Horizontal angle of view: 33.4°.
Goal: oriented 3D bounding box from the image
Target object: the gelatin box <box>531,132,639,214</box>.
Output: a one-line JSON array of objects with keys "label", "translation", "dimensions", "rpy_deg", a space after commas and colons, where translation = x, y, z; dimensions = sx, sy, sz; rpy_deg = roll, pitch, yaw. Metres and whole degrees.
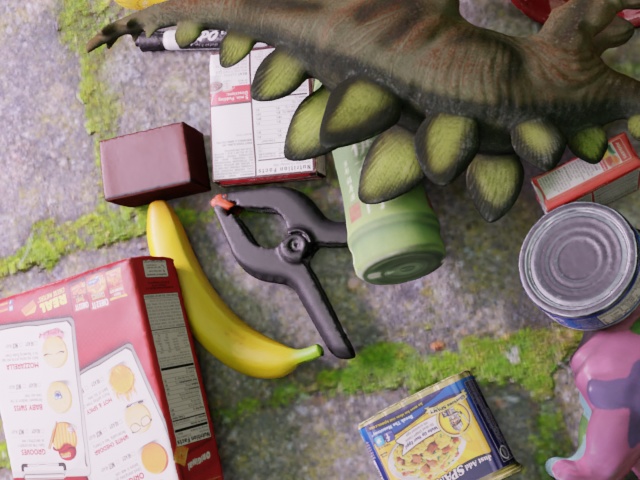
[{"label": "gelatin box", "translation": [0.197, -0.042, 0.787], "dimensions": [0.073, 0.089, 0.030], "rpy_deg": [-27, 76, 10]}]

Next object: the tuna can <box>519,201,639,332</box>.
[{"label": "tuna can", "translation": [0.182, 0.017, 0.735], "dimensions": [0.086, 0.033, 0.086], "rpy_deg": [-13, 65, 28]}]

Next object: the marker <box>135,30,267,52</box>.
[{"label": "marker", "translation": [-0.101, -0.171, 0.910], "dimensions": [0.121, 0.020, 0.020], "rpy_deg": [1, 85, 14]}]

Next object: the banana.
[{"label": "banana", "translation": [-0.084, 0.052, 0.875], "dimensions": [0.198, 0.037, 0.069], "rpy_deg": [41, 95, 16]}]

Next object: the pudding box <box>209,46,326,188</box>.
[{"label": "pudding box", "translation": [-0.044, -0.102, 0.880], "dimensions": [0.090, 0.039, 0.113], "rpy_deg": [-4, 86, 13]}]

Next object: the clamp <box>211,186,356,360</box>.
[{"label": "clamp", "translation": [-0.006, 0.001, 0.862], "dimensions": [0.171, 0.039, 0.120], "rpy_deg": [39, 84, 12]}]

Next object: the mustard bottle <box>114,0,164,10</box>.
[{"label": "mustard bottle", "translation": [-0.075, -0.208, 0.867], "dimensions": [0.192, 0.096, 0.058], "rpy_deg": [10, 87, 14]}]

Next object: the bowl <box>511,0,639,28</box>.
[{"label": "bowl", "translation": [0.210, -0.230, 0.788], "dimensions": [0.162, 0.162, 0.055], "rpy_deg": [-4, 52, 13]}]

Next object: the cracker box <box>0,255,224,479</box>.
[{"label": "cracker box", "translation": [-0.173, 0.135, 0.857], "dimensions": [0.164, 0.072, 0.214], "rpy_deg": [-17, 83, 26]}]

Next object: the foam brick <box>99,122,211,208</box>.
[{"label": "foam brick", "translation": [-0.138, -0.061, 0.892], "dimensions": [0.078, 0.053, 0.051], "rpy_deg": [-12, 82, 11]}]

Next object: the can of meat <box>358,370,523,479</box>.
[{"label": "can of meat", "translation": [0.089, 0.158, 0.813], "dimensions": [0.102, 0.057, 0.084], "rpy_deg": [-28, 77, 9]}]
